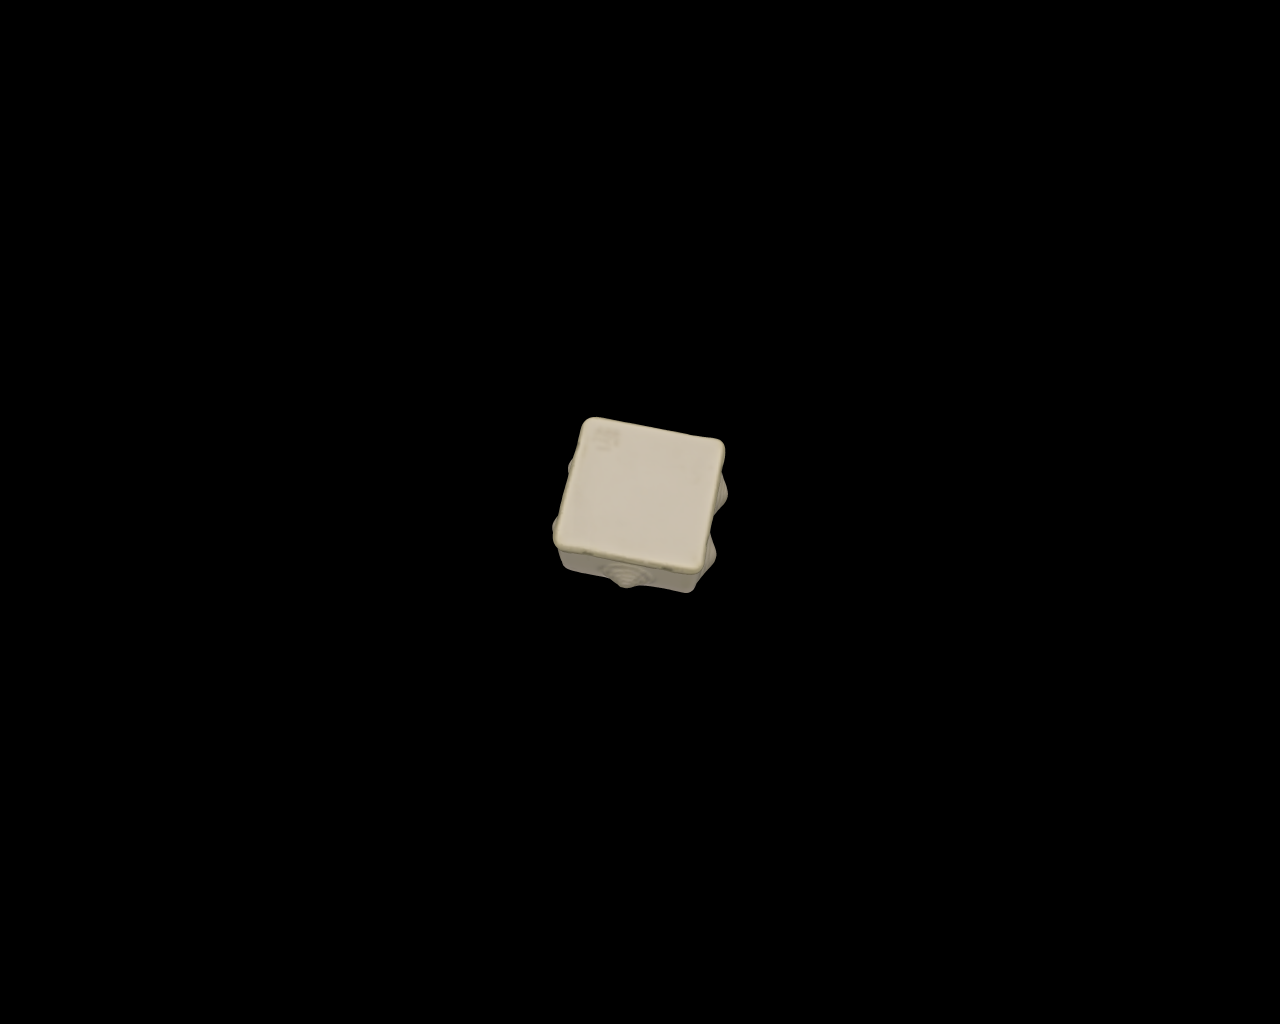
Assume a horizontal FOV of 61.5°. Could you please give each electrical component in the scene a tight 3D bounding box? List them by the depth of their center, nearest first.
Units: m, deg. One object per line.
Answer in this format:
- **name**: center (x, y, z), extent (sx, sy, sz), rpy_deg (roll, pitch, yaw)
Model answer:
- **electrical component**: center (0.001, -0.003, 0.650), extent (0.100, 0.100, 0.048), rpy_deg (11, -24, 5)
